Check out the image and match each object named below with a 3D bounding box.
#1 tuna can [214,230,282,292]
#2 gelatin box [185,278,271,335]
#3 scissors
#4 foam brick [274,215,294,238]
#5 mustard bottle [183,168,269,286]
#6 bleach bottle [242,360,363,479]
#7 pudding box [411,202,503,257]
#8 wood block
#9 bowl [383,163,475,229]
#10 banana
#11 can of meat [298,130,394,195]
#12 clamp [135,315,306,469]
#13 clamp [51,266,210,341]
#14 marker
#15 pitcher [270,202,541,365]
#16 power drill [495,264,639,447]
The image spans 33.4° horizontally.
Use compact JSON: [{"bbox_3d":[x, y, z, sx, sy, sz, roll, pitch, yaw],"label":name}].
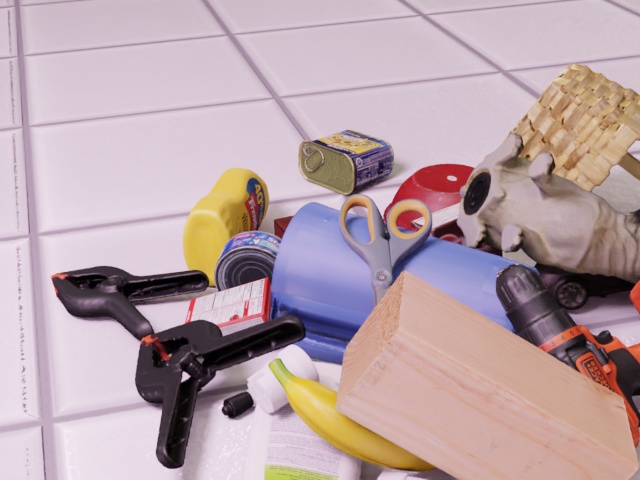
[{"bbox_3d":[-0.066,0.035,1.111,0.086,0.086,0.033,3,28,10],"label":"tuna can"},{"bbox_3d":[-0.089,0.078,1.068,0.089,0.030,0.073,-16,25,9],"label":"gelatin box"},{"bbox_3d":[0.072,0.027,0.957,0.096,0.016,0.202,-13,47,-7],"label":"scissors"},{"bbox_3d":[-0.008,0.001,1.213,0.078,0.051,0.053,-12,27,-19],"label":"foam brick"},{"bbox_3d":[-0.100,-0.030,1.232,0.058,0.096,0.191,4,27,13],"label":"mustard bottle"},{"bbox_3d":[-0.022,0.191,0.824,0.102,0.068,0.250,5,29,8],"label":"bleach bottle"},{"bbox_3d":[0.148,0.009,1.143,0.113,0.090,0.039,-22,31,-36],"label":"pudding box"},{"bbox_3d":[0.124,0.125,0.809,0.206,0.090,0.090,30,26,-8],"label":"wood block"},{"bbox_3d":[0.158,-0.051,1.304,0.162,0.055,0.162,-1,27,0],"label":"bowl"},{"bbox_3d":[0.048,0.147,0.839,0.197,0.037,0.069,29,33,-29],"label":"banana"},{"bbox_3d":[0.036,-0.107,1.421,0.083,0.057,0.102,-23,34,-39],"label":"can of meat"},{"bbox_3d":[-0.105,0.109,0.957,0.164,0.036,0.210,-42,24,-11],"label":"clamp"},{"bbox_3d":[-0.206,0.054,1.134,0.172,0.039,0.120,15,29,31],"label":"clamp"},{"bbox_3d":[-0.040,0.134,0.986,0.120,0.020,0.020,-22,33,-35],"label":"marker"},{"bbox_3d":[0.079,0.058,1.022,0.243,0.149,0.144,14,-4,22],"label":"pitcher"},{"bbox_3d":[0.256,0.084,0.937,0.187,0.057,0.184,-19,73,-34],"label":"power drill"}]
